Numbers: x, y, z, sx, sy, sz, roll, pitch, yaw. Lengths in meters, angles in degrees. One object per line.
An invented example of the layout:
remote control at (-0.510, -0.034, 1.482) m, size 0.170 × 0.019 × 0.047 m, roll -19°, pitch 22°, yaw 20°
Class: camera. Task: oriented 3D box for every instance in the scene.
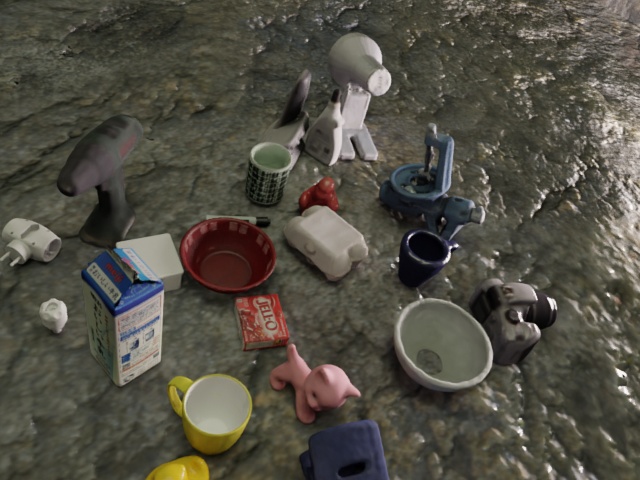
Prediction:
camera at (0.357, 0.134, 1.016) m, size 0.137 × 0.101 × 0.143 m, roll 2°, pitch 48°, yaw -15°

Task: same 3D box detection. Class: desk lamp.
desk lamp at (0.086, -0.321, 1.269) m, size 0.118 × 0.213 × 0.203 m, roll -3°, pitch 50°, yaw -20°

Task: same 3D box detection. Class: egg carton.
egg carton at (0.010, 0.004, 1.049) m, size 0.150 × 0.069 × 0.107 m, roll 39°, pitch 50°, yaw 19°

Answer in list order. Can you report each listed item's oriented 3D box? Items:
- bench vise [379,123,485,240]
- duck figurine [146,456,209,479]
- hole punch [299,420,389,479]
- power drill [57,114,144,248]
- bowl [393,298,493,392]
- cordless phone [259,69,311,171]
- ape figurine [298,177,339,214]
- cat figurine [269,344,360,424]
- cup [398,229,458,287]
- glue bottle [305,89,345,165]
bench vise at (0.237, -0.118, 1.126) m, size 0.207 × 0.220 × 0.121 m, roll 18°, pitch 46°, yaw -1°
duck figurine at (-0.181, 0.303, 0.705) m, size 0.077 × 0.086 × 0.105 m, roll 38°, pitch 49°, yaw 18°
hole punch at (0.038, 0.306, 0.768) m, size 0.109 × 0.091 × 0.101 m, roll -7°, pitch 51°, yaw -23°
power drill at (-0.349, -0.089, 0.926) m, size 0.075 × 0.208 × 0.229 m, roll 14°, pitch 46°, yaw -4°
bowl at (0.190, 0.183, 0.938) m, size 0.167 × 0.075 × 0.167 m, roll 9°, pitch 47°, yaw -9°
cordless phone at (-0.069, -0.250, 1.176) m, size 0.094 × 0.185 × 0.147 m, roll 18°, pitch 46°, yaw 0°
ape figurine at (0.003, -0.084, 1.111) m, size 0.077 × 0.092 × 0.076 m, roll 27°, pitch 47°, yaw 8°
cat figurine at (-0.008, 0.203, 0.829) m, size 0.067 × 0.118 × 0.127 m, roll -30°, pitch 63°, yaw -36°
cup at (0.192, 0.039, 1.056) m, size 0.118 × 0.095 × 0.091 m, roll -10°, pitch 52°, yaw -24°
glue bottle at (0.019, -0.242, 1.204) m, size 0.078 × 0.173 × 0.037 m, roll 35°, pitch 48°, yaw 15°
